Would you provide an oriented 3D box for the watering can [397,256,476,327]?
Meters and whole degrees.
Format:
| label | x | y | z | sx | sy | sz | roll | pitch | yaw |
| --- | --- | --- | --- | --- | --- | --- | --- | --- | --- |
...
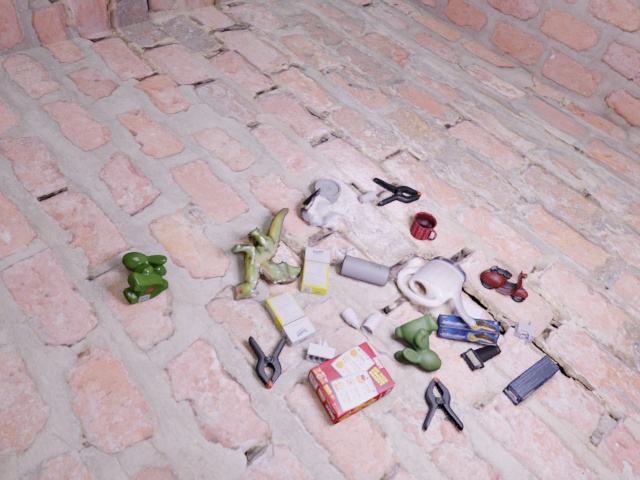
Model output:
| label | x | y | z | sx | sy | sz | roll | pitch | yaw |
| --- | --- | --- | --- | --- | --- | --- | --- | --- | --- |
| watering can | 0.440 | 0.172 | 1.818 | 0.227 | 0.101 | 0.351 | -34 | 45 | -31 |

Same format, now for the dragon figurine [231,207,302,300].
| label | x | y | z | sx | sy | sz | roll | pitch | yaw |
| --- | --- | --- | --- | --- | --- | --- | --- | --- | --- |
| dragon figurine | -0.171 | 0.060 | 1.838 | 0.243 | 0.120 | 0.417 | 45 | 55 | 5 |

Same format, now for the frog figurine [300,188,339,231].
| label | x | y | z | sx | sy | sz | roll | pitch | yaw |
| --- | --- | --- | --- | --- | --- | --- | --- | --- | --- |
| frog figurine | 0.006 | -0.101 | 2.012 | 0.158 | 0.121 | 0.140 | 46 | 36 | -19 |
